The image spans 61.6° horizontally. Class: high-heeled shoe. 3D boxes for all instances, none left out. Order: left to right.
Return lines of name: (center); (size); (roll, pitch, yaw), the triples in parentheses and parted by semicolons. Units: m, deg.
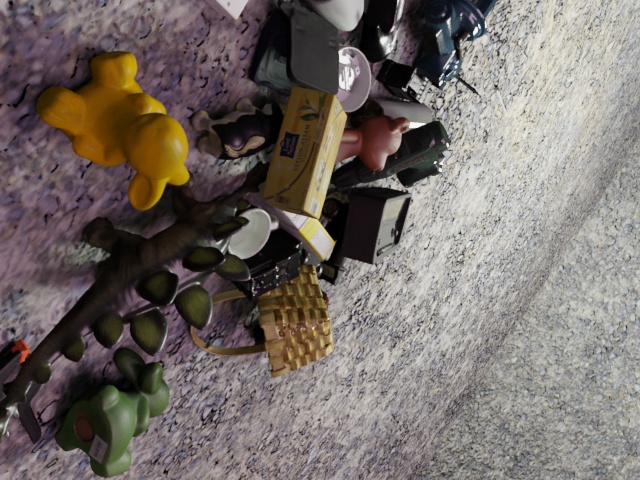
high-heeled shoe: (0.101, -0.418, 0.867); (0.145, 0.086, 0.248); (-42, 139, -81)

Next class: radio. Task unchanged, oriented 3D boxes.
radio: (0.118, -0.034, 1.089); (0.229, 0.073, 0.131); (-18, 122, -65)

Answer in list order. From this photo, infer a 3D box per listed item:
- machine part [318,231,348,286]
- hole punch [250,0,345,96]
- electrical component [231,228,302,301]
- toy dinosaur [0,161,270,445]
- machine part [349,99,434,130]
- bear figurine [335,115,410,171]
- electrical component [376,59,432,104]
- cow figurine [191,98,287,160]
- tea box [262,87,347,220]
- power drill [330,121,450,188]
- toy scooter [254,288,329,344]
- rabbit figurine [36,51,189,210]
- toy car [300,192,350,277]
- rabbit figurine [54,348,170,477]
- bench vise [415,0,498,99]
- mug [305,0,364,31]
machine part: (0.037, 0.024, 1.109); (0.039, 0.084, 0.138); (21, 87, -28)
hole punch: (-0.035, -0.271, 0.793); (0.142, 0.092, 0.115); (7, 86, -46)
electrical component: (-0.098, 0.028, 0.900); (0.134, 0.115, 0.058); (-29, 140, -36)
toy dinosaur: (-0.221, 0.044, 0.690); (0.471, 0.199, 0.104); (-44, 140, -23)
machine part: (0.141, -0.231, 1.034); (0.243, 0.079, 0.079); (-14, 125, -46)
bear figurine: (0.052, -0.142, 0.904); (0.196, 0.120, 0.132); (-3, 88, -12)
electrical component: (0.169, -0.294, 1.025); (0.119, 0.075, 0.047); (20, 98, -57)
cow figurine: (-0.091, -0.163, 0.781); (0.167, 0.098, 0.068); (-28, 128, -36)
tea box: (-0.020, -0.123, 0.784); (0.098, 0.068, 0.169); (32, 73, -75)
power drill: (0.152, -0.155, 1.064); (0.232, 0.086, 0.207); (-25, 164, 24)
toy scooter: (-0.053, 0.182, 1.108); (0.184, 0.075, 0.135); (-35, 138, -25)
rabbit figurine: (-0.212, -0.110, 0.606); (0.122, 0.173, 0.162); (-42, 138, -29)
toy car: (-0.002, -0.003, 1.048); (0.201, 0.056, 0.073); (-57, 142, -5)
rabbit figurine: (-0.305, 0.251, 0.844); (0.170, 0.121, 0.159); (-16, 122, -67)
bench vise: (0.279, -0.414, 1.030); (0.240, 0.129, 0.223); (-51, 145, 1)
mug: (0.028, -0.370, 0.797); (0.109, 0.081, 0.107); (-69, 158, -5)
